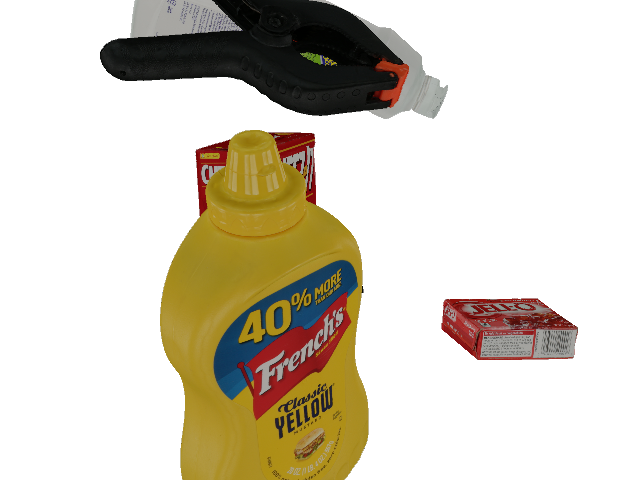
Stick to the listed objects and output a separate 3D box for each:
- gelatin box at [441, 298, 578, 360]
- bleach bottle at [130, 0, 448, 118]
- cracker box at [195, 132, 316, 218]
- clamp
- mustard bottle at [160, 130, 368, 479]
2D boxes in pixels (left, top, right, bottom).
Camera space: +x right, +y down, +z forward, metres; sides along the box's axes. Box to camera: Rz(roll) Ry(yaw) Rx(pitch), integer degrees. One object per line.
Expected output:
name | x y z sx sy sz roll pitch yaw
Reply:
gelatin box | 0.153 0.071 0.871 0.089 0.030 0.073 1 15 -16
bleach bottle | -0.022 -0.153 0.850 0.251 0.068 0.103 22 -30 -3
cracker box | -0.051 0.011 1.009 0.072 0.214 0.164 2 11 16
clamp | -0.038 -0.110 0.616 0.171 0.120 0.039 25 -30 9
mustard bottle | -0.023 0.038 0.473 0.096 0.192 0.058 -26 41 -29
